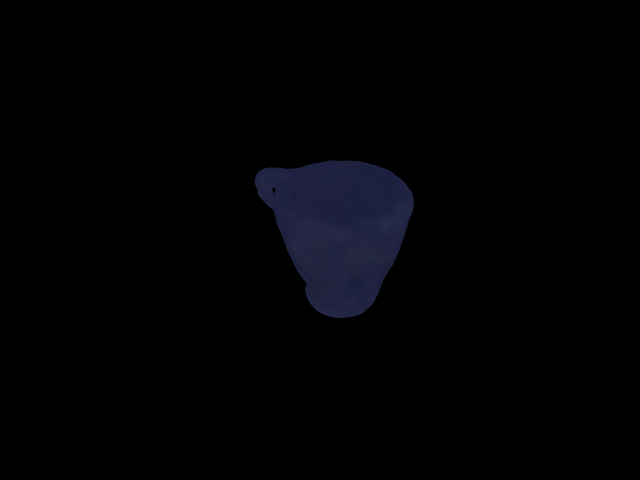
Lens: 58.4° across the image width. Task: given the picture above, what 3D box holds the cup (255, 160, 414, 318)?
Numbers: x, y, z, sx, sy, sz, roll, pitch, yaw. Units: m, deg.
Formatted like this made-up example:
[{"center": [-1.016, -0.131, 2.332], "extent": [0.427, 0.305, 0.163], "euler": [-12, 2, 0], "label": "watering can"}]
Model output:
[{"center": [0.004, 0.001, 0.400], "extent": [0.117, 0.095, 0.092], "euler": [21, 41, 26], "label": "cup"}]
